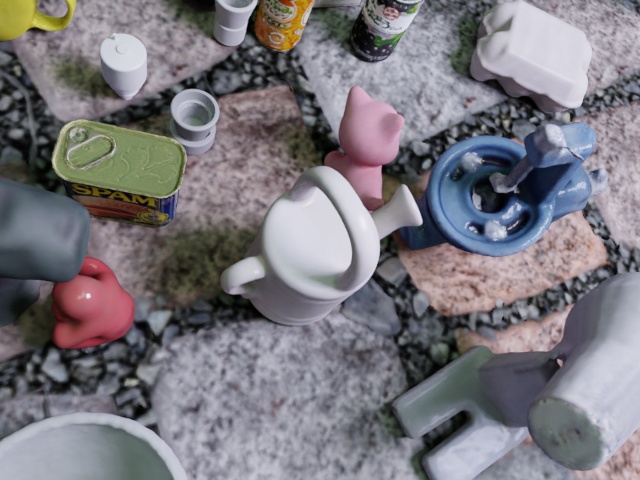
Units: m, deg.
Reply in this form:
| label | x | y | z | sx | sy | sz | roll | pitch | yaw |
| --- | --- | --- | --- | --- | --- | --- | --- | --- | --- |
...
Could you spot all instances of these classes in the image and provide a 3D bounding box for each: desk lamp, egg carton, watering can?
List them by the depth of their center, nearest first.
| label | x | y | z | sx | sy | sz | roll | pitch | yaw |
| --- | --- | --- | --- | --- | --- | --- | --- | --- | --- |
| watering can | 0.003 | 0.000 | 0.478 | 0.101 | 0.194 | 0.173 | 44 | 65 | 2 |
| desk lamp | 0.199 | 0.128 | 0.481 | 0.204 | 0.213 | 0.118 | -27 | 80 | -23 |
| egg carton | 0.259 | -0.223 | 0.701 | 0.150 | 0.069 | 0.107 | 21 | 67 | -9 |

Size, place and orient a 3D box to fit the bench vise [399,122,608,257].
| label | x | y | z | sx | sy | sz | roll | pitch | yaw |
| --- | --- | --- | --- | --- | --- | --- | --- | --- | --- |
| bench vise | 0.197 | -0.065 | 0.544 | 0.208 | 0.219 | 0.121 | -28 | 81 | -23 |

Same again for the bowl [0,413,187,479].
| label | x | y | z | sx | sy | sz | roll | pitch | yaw |
| --- | --- | --- | --- | --- | --- | --- | --- | --- | --- |
| bowl | -0.177 | 0.213 | 0.415 | 0.168 | 0.074 | 0.167 | 5 | 70 | -15 |

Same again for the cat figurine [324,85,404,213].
| label | x | y | z | sx | sy | sz | roll | pitch | yaw |
| --- | --- | --- | --- | --- | --- | --- | --- | --- | --- |
| cat figurine | 0.047 | -0.079 | 0.560 | 0.067 | 0.117 | 0.128 | 5 | 70 | -15 |

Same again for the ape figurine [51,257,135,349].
| label | x | y | z | sx | sy | sz | roll | pitch | yaw |
| --- | --- | --- | --- | --- | --- | --- | --- | --- | --- |
| ape figurine | -0.188 | 0.050 | 0.459 | 0.076 | 0.092 | 0.078 | 30 | 66 | -5 |

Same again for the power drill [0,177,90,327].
| label | x | y | z | sx | sy | sz | roll | pitch | yaw |
| --- | --- | --- | --- | --- | --- | --- | --- | --- | --- |
| power drill | -0.274 | 0.001 | 0.386 | 0.230 | 0.208 | 0.075 | 7 | 69 | -14 |

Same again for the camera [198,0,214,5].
| label | x | y | z | sx | sy | sz | roll | pitch | yaw |
| --- | --- | --- | --- | --- | --- | --- | --- | --- | --- |
| camera | -0.145 | -0.323 | 0.597 | 0.143 | 0.100 | 0.137 | -22 | 79 | -22 |
